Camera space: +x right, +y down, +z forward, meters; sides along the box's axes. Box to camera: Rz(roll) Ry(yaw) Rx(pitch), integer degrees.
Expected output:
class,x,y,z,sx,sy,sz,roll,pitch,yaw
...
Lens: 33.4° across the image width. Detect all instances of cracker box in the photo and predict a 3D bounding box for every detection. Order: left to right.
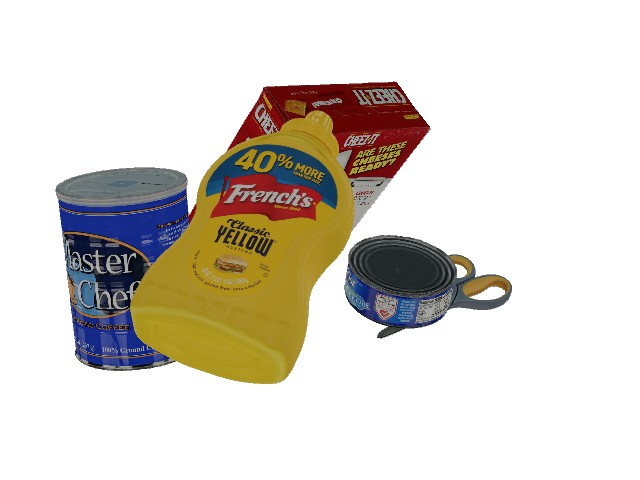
class,x,y,z,sx,sy,sz,roll,pitch,yaw
cracker box,-0.022,-0.052,1.002,0.163,0.072,0.214,-10,-33,-41

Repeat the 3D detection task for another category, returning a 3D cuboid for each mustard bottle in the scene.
class,x,y,z,sx,sy,sz,roll,pitch,yaw
mustard bottle,-0.032,-0.009,0.643,0.096,0.191,0.058,15,-38,13

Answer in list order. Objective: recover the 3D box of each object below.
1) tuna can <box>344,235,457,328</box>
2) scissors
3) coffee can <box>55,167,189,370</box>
class,x,y,z,sx,sy,sz,roll,pitch,yaw
tuna can,0.062,0.032,0.839,0.086,0.034,0.086,6,31,-4
scissors,0.121,0.057,1.164,0.201,0.016,0.096,-10,41,-31
coffee can,-0.153,0.020,0.858,0.103,0.140,0.103,-3,16,1
